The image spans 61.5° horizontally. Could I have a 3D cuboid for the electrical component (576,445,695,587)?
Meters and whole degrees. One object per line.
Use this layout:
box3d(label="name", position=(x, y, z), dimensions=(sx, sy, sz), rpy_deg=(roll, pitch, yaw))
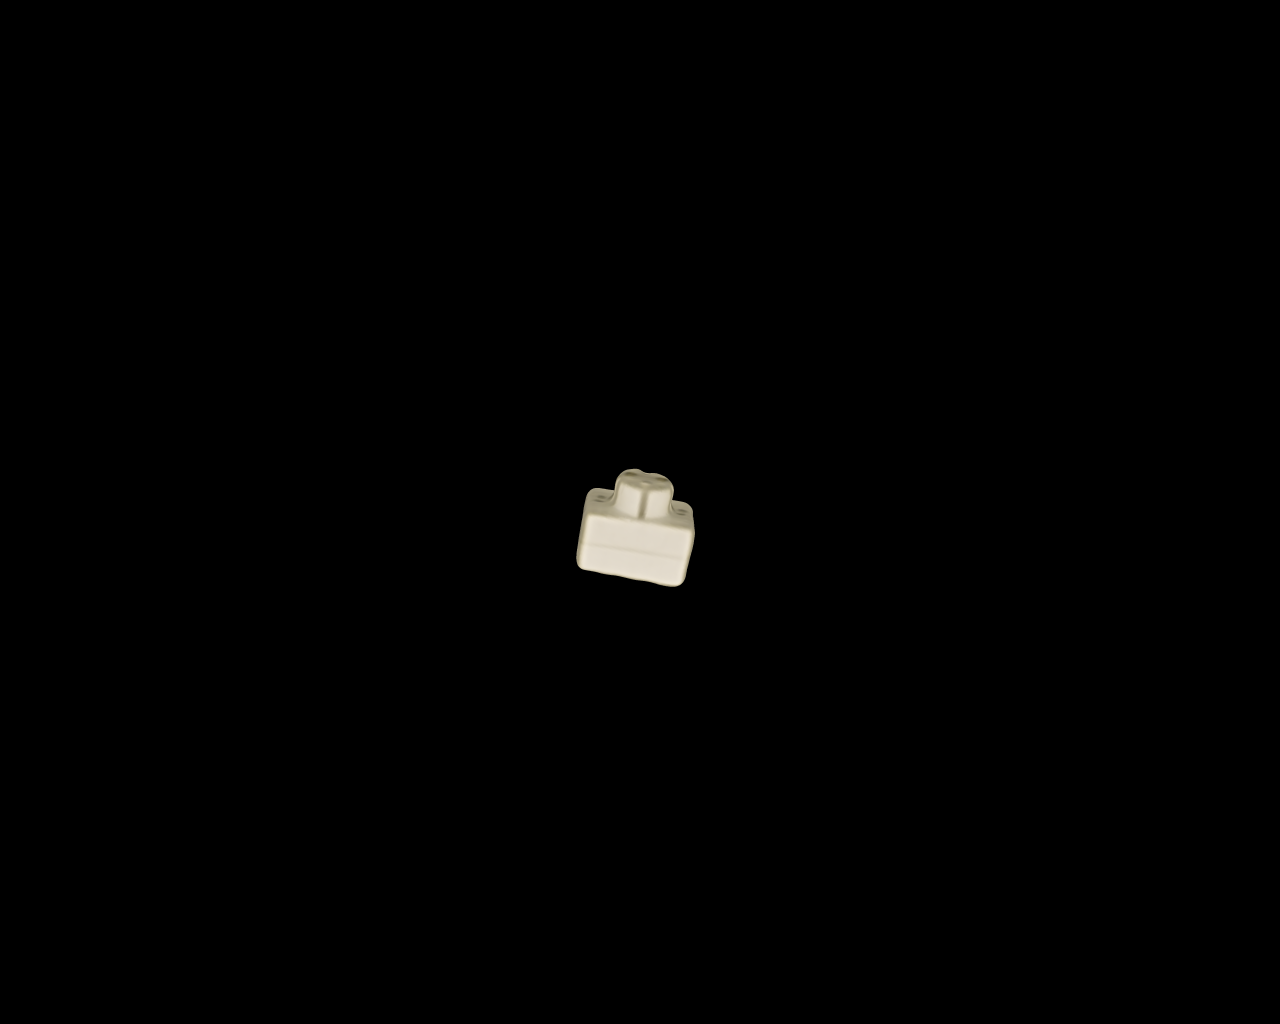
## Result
box3d(label="electrical component", position=(0.001, -0.003, 0.650), dimensions=(0.066, 0.076, 0.047), rpy_deg=(10, 20, -3))
